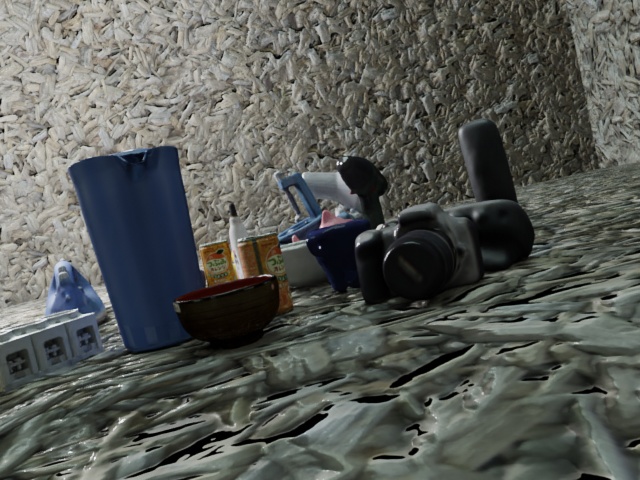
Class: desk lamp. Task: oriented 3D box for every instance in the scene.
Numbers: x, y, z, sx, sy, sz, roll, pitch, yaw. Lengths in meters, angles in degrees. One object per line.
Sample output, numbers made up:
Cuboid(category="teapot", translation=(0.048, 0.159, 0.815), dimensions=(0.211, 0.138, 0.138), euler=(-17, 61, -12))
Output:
Cuboid(category="desk lamp", translation=(0.043, -0.067, 1.349), dimensions=(0.203, 0.213, 0.118), euler=(-13, 3, -4))

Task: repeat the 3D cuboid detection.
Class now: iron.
Cuboid(category="iron", translation=(-0.487, 0.104, 1.116), dimensions=(0.119, 0.141, 0.257), euler=(-14, 3, -24))

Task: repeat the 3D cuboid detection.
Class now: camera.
Cuboid(category="camera", translation=(0.098, 0.015, 0.638), dimensions=(0.142, 0.101, 0.137), euler=(-12, 3, 23))

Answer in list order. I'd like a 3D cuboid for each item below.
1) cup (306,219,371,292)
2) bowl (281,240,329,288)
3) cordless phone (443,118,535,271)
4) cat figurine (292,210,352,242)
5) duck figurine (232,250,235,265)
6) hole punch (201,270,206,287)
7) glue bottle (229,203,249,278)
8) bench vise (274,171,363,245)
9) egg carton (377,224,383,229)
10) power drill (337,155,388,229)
Cuboid(category="cup", translation=(0.028, 0.026, 0.797), dimensions=(0.091, 0.095, 0.118), euler=(-11, 4, 36))
Cuboid(category="bowl", translation=(-0.016, 0.038, 0.965), dimensions=(0.167, 0.075, 0.167), euler=(-13, 3, 1))
Cuboid(category="cordless phone", translation=(0.186, -0.054, 0.741), dimensions=(0.147, 0.185, 0.094), euler=(-11, 4, 32))
Cuboid(category="cat figurine", translation=(0.010, 0.004, 1.079), dimensions=(0.128, 0.118, 0.067), euler=(-13, 3, -3))
Cuboid(category="duck figurine", translation=(-0.180, 0.051, 1.317), dimensions=(0.077, 0.086, 0.105), euler=(-12, 3, 15))
Cuboid(category="hole punch", translation=(-0.294, 0.082, 1.175), dimensions=(0.108, 0.091, 0.101), euler=(-11, 4, 35))
Cuboid(category="glue bottle", translation=(-0.161, 0.010, 1.164), dimensions=(0.037, 0.173, 0.078), euler=(-14, 3, -22))
Cuboid(category="bench vise", translation=(-0.018, -0.051, 1.251), dimensions=(0.208, 0.220, 0.121), euler=(-15, 4, -38))
Cuboid(category="egg carton", translation=(0.172, -0.006, 1.033), dimensions=(0.151, 0.069, 0.107), euler=(-14, 3, -28))
Cuboid(category="power drill", translation=(0.099, -0.067, 1.159), dimensions=(0.075, 0.208, 0.230), euler=(-12, 3, 18))
